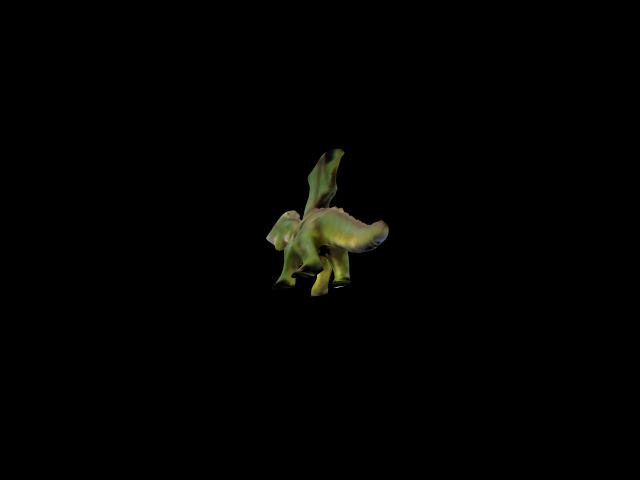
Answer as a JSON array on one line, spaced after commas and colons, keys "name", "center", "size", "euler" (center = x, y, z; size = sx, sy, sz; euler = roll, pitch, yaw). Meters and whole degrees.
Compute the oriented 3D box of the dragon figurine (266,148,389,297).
[{"name": "dragon figurine", "center": [0.003, -0.043, 0.850], "size": [0.122, 0.247, 0.404], "euler": [12, -26, -25]}]
